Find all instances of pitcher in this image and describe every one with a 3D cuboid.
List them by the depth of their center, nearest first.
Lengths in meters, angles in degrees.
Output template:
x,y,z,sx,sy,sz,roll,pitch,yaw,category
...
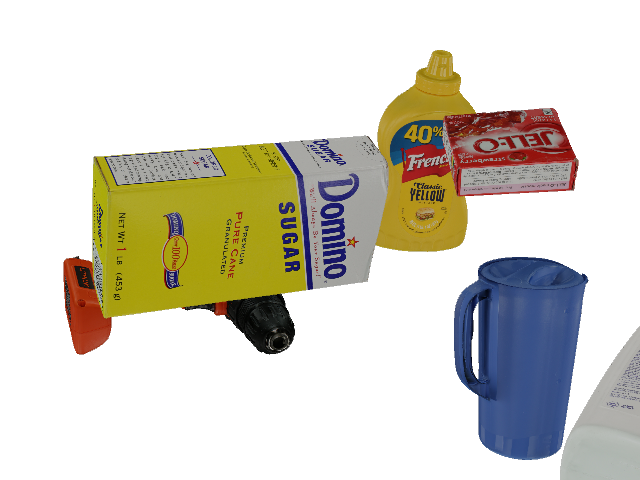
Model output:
x,y,z,sx,sy,sz,roll,pitch,yaw,category
0.251,0.150,1.352,0.149,0.243,0.144,6,16,18,pitcher

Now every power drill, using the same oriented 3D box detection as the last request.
x,y,z,sx,sy,sz,roll,pitch,yaw,category
-0.129,0.056,0.950,0.187,0.057,0.185,-4,22,-19,power drill

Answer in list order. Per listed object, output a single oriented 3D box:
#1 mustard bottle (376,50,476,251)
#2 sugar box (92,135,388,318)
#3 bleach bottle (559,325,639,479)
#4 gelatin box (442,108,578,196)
x,y,z,sx,sy,sz,roll,pitch,yaw,category
0.100,-0.084,1.000,0.096,0.192,0.058,2,28,-8,mustard bottle
-0.049,-0.010,0.651,0.176,0.093,0.048,-6,38,-20,sugar box
0.235,0.091,0.664,0.103,0.068,0.250,17,29,26,bleach bottle
0.140,-0.067,0.796,0.089,0.030,0.073,-4,38,0,gelatin box
